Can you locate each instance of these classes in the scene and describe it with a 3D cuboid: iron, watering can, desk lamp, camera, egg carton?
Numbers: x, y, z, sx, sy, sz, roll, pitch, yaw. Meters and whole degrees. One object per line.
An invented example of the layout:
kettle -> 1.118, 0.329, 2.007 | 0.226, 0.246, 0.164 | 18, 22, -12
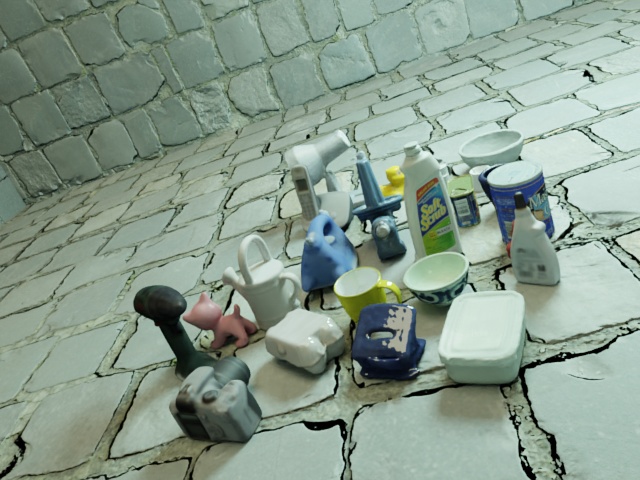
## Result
iron -> 0.012, 0.005, 1.284 | 0.118, 0.142, 0.258 | -15, 25, 16
watering can -> -0.123, 0.082, 1.169 | 0.172, 0.194, 0.101 | -16, 25, 12
desk lamp -> 0.030, -0.185, 1.581 | 0.203, 0.214, 0.118 | -17, 24, 11
camera -> -0.165, 0.253, 0.960 | 0.142, 0.101, 0.137 | -7, 28, 31
egg carton -> -0.030, 0.182, 1.035 | 0.107, 0.069, 0.149 | -38, 28, -32

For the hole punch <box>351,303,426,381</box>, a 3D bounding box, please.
hole punch -> 0.109, 0.164, 0.928 | 0.108, 0.091, 0.101 | -6, 28, 31

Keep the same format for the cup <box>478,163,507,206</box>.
cup -> 0.404, -0.105, 1.240 | 0.092, 0.095, 0.117 | -24, 24, -5

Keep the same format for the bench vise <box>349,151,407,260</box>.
bench vise -> 0.135, -0.083, 1.267 | 0.121, 0.220, 0.207 | -25, 24, -7

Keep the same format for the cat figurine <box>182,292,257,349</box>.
cat figurine -> -0.210, 0.160, 1.174 | 0.127, 0.118, 0.067 | -11, 26, 24

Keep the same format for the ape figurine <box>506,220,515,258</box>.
ape figurine -> 0.377, -0.002, 1.049 | 0.077, 0.092, 0.076 | -20, 24, 6

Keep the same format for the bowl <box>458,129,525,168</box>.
bowl -> 0.444, -0.219, 1.471 | 0.167, 0.075, 0.167 | -18, 24, 9

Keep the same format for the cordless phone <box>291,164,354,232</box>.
cordless phone -> 0.002, -0.114, 1.489 | 0.147, 0.185, 0.094 | -8, 27, 28

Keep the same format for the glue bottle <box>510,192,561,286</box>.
glue bottle -> 0.354, -0.004, 0.970 | 0.077, 0.173, 0.037 | 5, 36, 46

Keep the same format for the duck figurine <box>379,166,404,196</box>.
duck figurine -> 0.200, -0.155, 1.529 | 0.104, 0.086, 0.077 | -12, 26, 21

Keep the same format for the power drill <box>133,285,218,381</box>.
power drill -> -0.272, 0.172, 1.089 | 0.076, 0.209, 0.228 | -36, 28, -29
